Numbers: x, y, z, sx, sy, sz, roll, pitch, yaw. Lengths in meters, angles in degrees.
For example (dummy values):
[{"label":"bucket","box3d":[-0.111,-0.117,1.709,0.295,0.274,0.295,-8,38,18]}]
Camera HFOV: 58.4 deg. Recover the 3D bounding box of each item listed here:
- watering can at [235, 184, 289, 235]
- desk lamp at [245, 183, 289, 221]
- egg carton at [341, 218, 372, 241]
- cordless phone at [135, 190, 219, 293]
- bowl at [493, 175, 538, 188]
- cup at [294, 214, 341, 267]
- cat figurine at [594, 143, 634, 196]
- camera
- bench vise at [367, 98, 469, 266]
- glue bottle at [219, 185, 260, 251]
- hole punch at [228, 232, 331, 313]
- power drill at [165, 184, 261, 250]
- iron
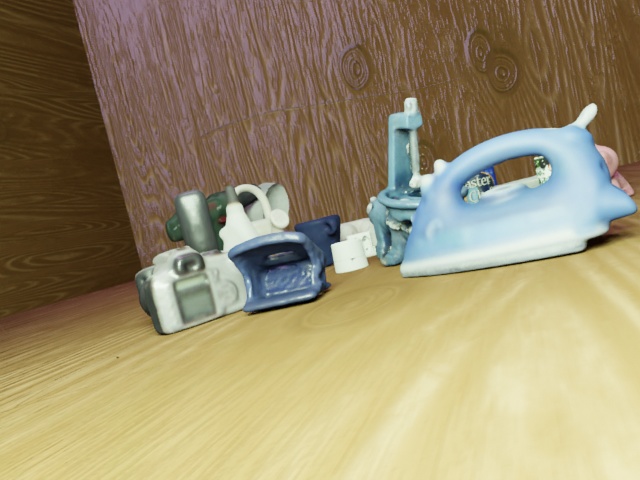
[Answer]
[{"label":"watering can","box3d":[-0.118,-0.016,1.121,0.172,0.194,0.101,-13,3,29]},{"label":"desk lamp","box3d":[-0.168,-0.026,1.418,0.202,0.213,0.118,-13,3,29]},{"label":"egg carton","box3d":[0.082,-0.009,1.325,0.107,0.069,0.150,-14,2,-7]},{"label":"cordless phone","box3d":[-0.223,0.022,0.903,0.148,0.185,0.094,-14,2,-16]},{"label":"bowl","box3d":[0.421,-0.087,1.099,0.167,0.075,0.167,-14,2,1]},{"label":"cup","box3d":[0.010,0.004,1.100,0.092,0.095,0.117,-15,3,-26]},{"label":"cat figurine","box3d":[0.493,-0.123,1.001,0.067,0.118,0.128,-12,3,39]},{"label":"camera","box3d":[-0.180,0.060,0.776,0.144,0.101,0.136,-16,3,-38]},{"label":"bench vise","box3d":[0.111,-0.074,0.801,0.122,0.220,0.206,-16,3,-42]},{"label":"glue bottle","box3d":[-0.115,0.004,0.850,0.078,0.173,0.037,-13,3,18]},{"label":"hole punch","box3d":[-0.050,0.035,0.716,0.108,0.091,0.101,-13,2,14]},{"label":"power drill","box3d":[-0.218,-0.005,1.283,0.230,0.208,0.075,-15,3,-24]},{"label":"iron","box3d":[0.195,-0.048,0.631,0.257,0.141,0.119,-13,3,25]}]
